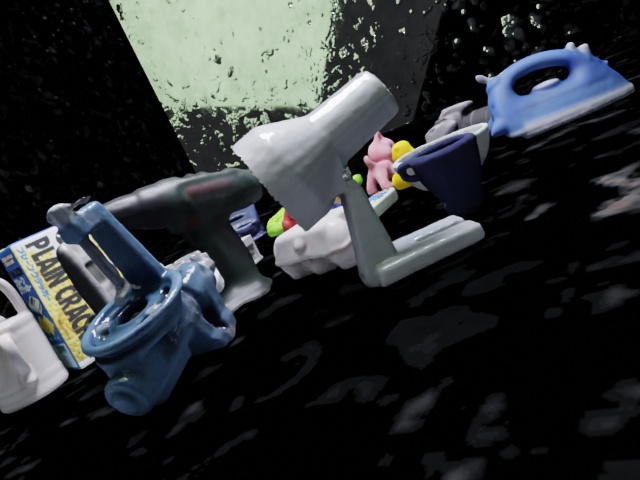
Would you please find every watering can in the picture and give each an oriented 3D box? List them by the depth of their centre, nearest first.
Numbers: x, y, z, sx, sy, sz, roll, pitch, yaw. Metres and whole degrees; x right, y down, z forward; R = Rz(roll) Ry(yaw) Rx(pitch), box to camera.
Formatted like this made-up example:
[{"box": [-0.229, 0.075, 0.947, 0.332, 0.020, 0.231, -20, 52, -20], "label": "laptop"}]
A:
[{"box": [-0.468, 0.146, 0.842, 0.172, 0.194, 0.101, -17, 13, 36], "label": "watering can"}]

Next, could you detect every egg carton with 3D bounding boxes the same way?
[{"box": [0.007, 0.003, 0.791, 0.150, 0.069, 0.107, -15, 14, 43], "label": "egg carton"}]

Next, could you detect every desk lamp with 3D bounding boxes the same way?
[{"box": [0.037, -0.058, 0.624, 0.203, 0.214, 0.118, -26, 11, -2], "label": "desk lamp"}]

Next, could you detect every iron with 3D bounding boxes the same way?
[{"box": [0.418, -0.282, 1.041, 0.258, 0.141, 0.119, -23, 11, 14], "label": "iron"}]

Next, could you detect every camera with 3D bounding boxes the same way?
[{"box": [0.306, -0.234, 1.177, 0.136, 0.101, 0.143, -13, 16, 49], "label": "camera"}]

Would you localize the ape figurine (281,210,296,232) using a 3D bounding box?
[{"box": [-0.045, -0.053, 1.126, 0.078, 0.092, 0.076, -25, 11, 1], "label": "ape figurine"}]

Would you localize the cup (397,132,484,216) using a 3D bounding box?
[{"box": [0.163, -0.077, 0.754, 0.117, 0.095, 0.092, -17, 14, 38], "label": "cup"}]

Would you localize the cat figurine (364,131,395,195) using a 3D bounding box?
[{"box": [0.131, -0.172, 1.235, 0.067, 0.118, 0.128, -17, 13, 37], "label": "cat figurine"}]

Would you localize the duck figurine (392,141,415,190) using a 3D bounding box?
[{"box": [0.170, -0.153, 1.138, 0.077, 0.086, 0.105, -18, 13, 32], "label": "duck figurine"}]

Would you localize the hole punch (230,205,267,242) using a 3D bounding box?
[{"box": [-0.191, -0.034, 1.375, 0.108, 0.091, 0.101, -25, 11, 1], "label": "hole punch"}]

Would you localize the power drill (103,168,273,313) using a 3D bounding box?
[{"box": [-0.165, 0.003, 0.804, 0.230, 0.208, 0.075, -31, 12, -28], "label": "power drill"}]

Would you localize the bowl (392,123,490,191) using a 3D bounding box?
[{"box": [0.208, -0.125, 0.942, 0.167, 0.075, 0.167, -24, 11, 5], "label": "bowl"}]

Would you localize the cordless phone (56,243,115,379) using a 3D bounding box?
[{"box": [-0.277, 0.075, 0.772, 0.094, 0.185, 0.147, -26, 11, -4], "label": "cordless phone"}]

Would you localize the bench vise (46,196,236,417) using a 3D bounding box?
[{"box": [-0.196, 0.049, 0.618, 0.121, 0.220, 0.207, -24, 11, 8], "label": "bench vise"}]
